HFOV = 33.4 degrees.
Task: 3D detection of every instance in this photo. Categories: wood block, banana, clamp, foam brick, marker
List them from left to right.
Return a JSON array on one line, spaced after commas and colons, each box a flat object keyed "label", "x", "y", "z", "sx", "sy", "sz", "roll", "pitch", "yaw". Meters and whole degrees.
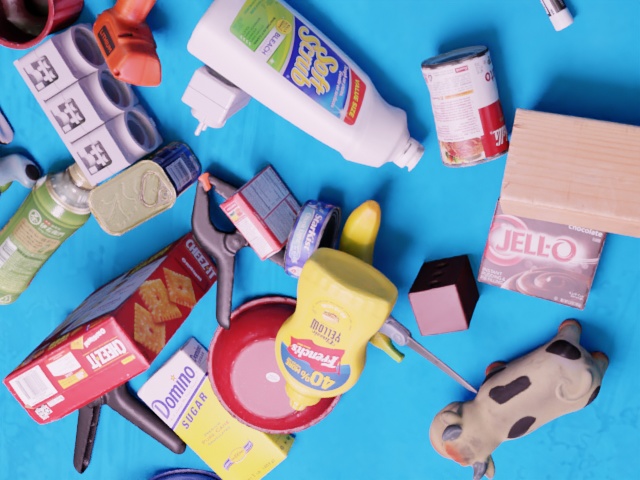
[{"label": "clamp", "x": -0.258, "y": 0.189, "z": 1.300, "sx": 0.165, "sy": 0.036, "sz": 0.210, "roll": -9, "pitch": 108, "yaw": 20}, {"label": "clamp", "x": -0.096, "y": 0.010, "z": 1.160, "sx": 0.120, "sy": 0.039, "sz": 0.171, "roll": -37, "pitch": 95, "yaw": -6}, {"label": "banana", "x": 0.050, "y": 0.039, "z": 1.128, "sx": 0.070, "sy": 0.037, "sz": 0.198, "roll": 8, "pitch": 127, "yaw": 32}, {"label": "foam brick", "x": 0.128, "y": 0.057, "z": 1.102, "sx": 0.053, "sy": 0.078, "sz": 0.051, "roll": -12, "pitch": 109, "yaw": 21}, {"label": "marker", "x": 0.198, "y": -0.251, "z": 0.987, "sx": 0.020, "sy": 0.020, "sz": 0.121, "roll": -27, "pitch": 101, "yaw": 25}, {"label": "wood block", "x": 0.277, "y": -0.055, "z": 0.986, "sx": 0.206, "sy": 0.090, "sz": 0.091, "roll": 11, "pitch": 85, "yaw": 13}]

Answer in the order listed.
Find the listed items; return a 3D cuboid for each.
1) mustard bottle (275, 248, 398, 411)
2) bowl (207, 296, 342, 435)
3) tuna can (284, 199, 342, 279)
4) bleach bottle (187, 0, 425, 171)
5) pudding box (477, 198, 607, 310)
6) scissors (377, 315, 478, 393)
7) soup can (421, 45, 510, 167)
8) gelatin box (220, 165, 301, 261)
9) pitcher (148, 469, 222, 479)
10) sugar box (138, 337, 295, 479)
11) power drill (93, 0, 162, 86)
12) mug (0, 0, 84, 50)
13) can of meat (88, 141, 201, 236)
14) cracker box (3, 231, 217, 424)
[{"label": "mustard bottle", "x": 0.005, "y": 0.105, "z": 1.093, "sx": 0.096, "sy": 0.058, "sz": 0.192, "roll": 28, "pitch": 126, "yaw": 9}, {"label": "bowl", "x": -0.051, "y": 0.147, "z": 1.184, "sx": 0.162, "sy": 0.055, "sz": 0.162, "roll": 1, "pitch": 99, "yaw": 5}, {"label": "tuna can", "x": -0.007, "y": 0.001, "z": 1.117, "sx": 0.034, "sy": 0.086, "sz": 0.086, "roll": 17, "pitch": 115, "yaw": 12}, {"label": "bleach bottle", "x": -0.002, "y": -0.157, "z": 1.056, "sx": 0.250, "sy": 0.102, "sz": 0.068, "roll": 34, "pitch": 152, "yaw": -6}, {"label": "pudding box", "x": 0.223, "y": 0.010, "z": 1.073, "sx": 0.113, "sy": 0.039, "sz": 0.090, "roll": 15, "pitch": 114, "yaw": 11}, {"label": "scissors", "x": 0.070, "y": 0.101, "z": 1.110, "sx": 0.202, "sy": 0.016, "sz": 0.096, "roll": 46, "pitch": 145, "yaw": 3}, {"label": "soup can", "x": 0.140, "y": -0.129, "z": 1.028, "sx": 0.069, "sy": 0.068, "sz": 0.102, "roll": -9, "pitch": 107, "yaw": 21}, {"label": "gelatin box", "x": -0.057, "y": -0.029, "z": 1.119, "sx": 0.030, "sy": 0.089, "sz": 0.073, "roll": -33, "pitch": 99, "yaw": 30}, {"label": "pitcher", "x": -0.173, "y": 0.417, "z": 1.315, "sx": 0.149, "sy": 0.144, "sz": 0.243, "roll": 15, "pitch": 120, "yaw": 33}, {"label": "sugar box", "x": -0.123, "y": 0.209, "z": 1.261, "sx": 0.176, "sy": 0.048, "sz": 0.093, "roll": 44, "pitch": 116, "yaw": -4}, {"label": "power drill", "x": -0.154, "y": -0.245, "z": 1.032, "sx": 0.057, "sy": 0.184, "sz": 0.188, "roll": 8, "pitch": 126, "yaw": -33}, {"label": "mug", "x": -0.308, "y": -0.259, "z": 1.109, "sx": 0.117, "sy": 0.081, "sz": 0.093, "roll": 39, "pitch": 117, "yaw": 0}, {"label": "can of meat", "x": -0.186, "y": -0.058, "z": 1.151, "sx": 0.102, "sy": 0.083, "sz": 0.057, "roll": -27, "pitch": 101, "yaw": 25}, {"label": "cracker box", "x": -0.216, "y": 0.093, "z": 1.149, "sx": 0.164, "sy": 0.213, "sz": 0.072, "roll": -30, "pitch": 102, "yaw": 26}]
